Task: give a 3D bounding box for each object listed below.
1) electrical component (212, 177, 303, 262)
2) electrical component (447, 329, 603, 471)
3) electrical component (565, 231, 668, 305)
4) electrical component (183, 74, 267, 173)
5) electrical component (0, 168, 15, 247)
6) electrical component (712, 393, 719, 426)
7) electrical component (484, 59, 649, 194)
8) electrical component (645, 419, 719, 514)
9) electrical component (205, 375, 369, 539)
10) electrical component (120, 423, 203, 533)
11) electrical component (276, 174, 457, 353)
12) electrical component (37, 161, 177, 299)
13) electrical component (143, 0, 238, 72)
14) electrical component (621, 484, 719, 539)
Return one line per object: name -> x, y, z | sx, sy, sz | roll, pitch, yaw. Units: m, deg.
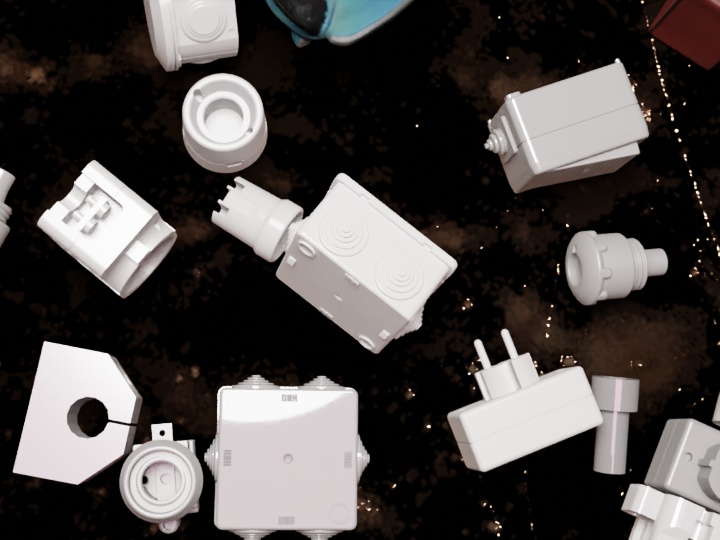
electrical component -> -0.066, -0.033, 0.684 | 0.046, 0.040, 0.040 | 31, 80, 6
electrical component -> 0.096, 0.076, 0.678 | 0.083, 0.047, 0.075 | -20, 85, -8
electrical component -> 0.168, -0.003, 0.699 | 0.062, 0.048, 0.048 | -5, 82, -13
electrical component -> -0.087, -0.094, 0.686 | 0.055, 0.047, 0.055 | 1, 82, -5
electrical component -> -0.236, -0.035, 0.665 | 0.043, 0.043, 0.062 | 27, 79, -1
electrical component -> 0.277, 0.073, 0.697 | 0.079, 0.044, 0.077 | 19, 81, -3
electrical component -> 0.129, -0.086, 0.698 | 0.096, 0.061, 0.061 | -19, 84, -8
electrical component -> 0.227, 0.126, 0.668 | 0.066, 0.076, 0.047 | 24, 80, -1
electrical component -> -0.045, 0.115, 0.659 | 0.100, 0.048, 0.099 | 1, 81, -5
electrical component -> -0.118, 0.126, 0.647 | 0.048, 0.055, 0.066 | -4, 82, -6
electrical component -> 0.000, 0.000, 0.656 | 0.100, 0.099, 0.048 | 38, 67, 1
electrical component -> -0.149, -0.021, 0.648 | 0.056, 0.089, 0.050 | 39, 80, 1
electrical component -> -0.109, -0.168, 0.679 | 0.051, 0.080, 0.080 | -11, 83, -12
electrical component -> 0.197, 0.175, 0.669 | 0.078, 0.058, 0.057 | 24, 78, -2
